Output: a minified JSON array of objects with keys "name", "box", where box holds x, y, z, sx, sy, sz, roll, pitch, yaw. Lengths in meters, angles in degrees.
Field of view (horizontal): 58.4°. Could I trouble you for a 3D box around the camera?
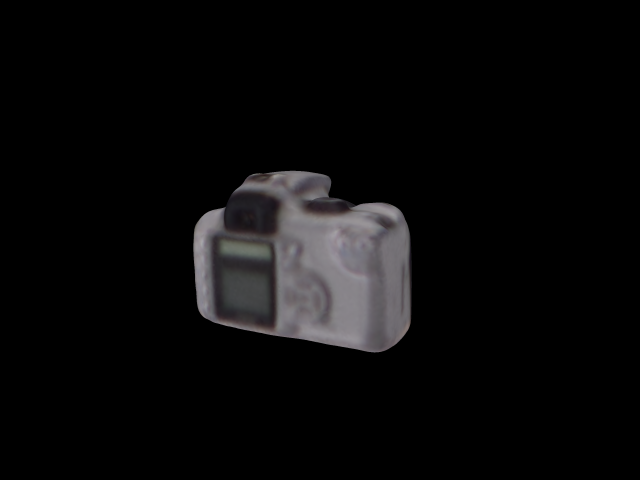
[{"name":"camera","box":[0.004,0.001,0.400,0.142,0.101,0.137,6,13,27]}]
